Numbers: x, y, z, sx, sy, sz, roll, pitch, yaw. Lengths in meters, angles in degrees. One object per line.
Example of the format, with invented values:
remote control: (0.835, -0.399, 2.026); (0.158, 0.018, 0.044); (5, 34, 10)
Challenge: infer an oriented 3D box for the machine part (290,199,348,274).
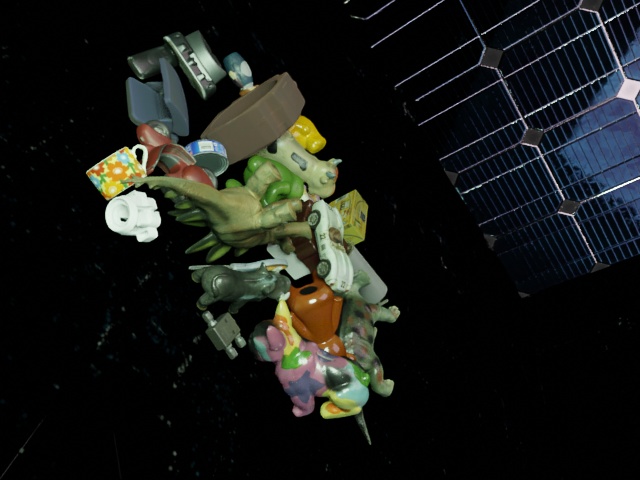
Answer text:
machine part: (-0.002, -0.004, 1.189); (0.179, 0.056, 0.179); (42, 34, -38)

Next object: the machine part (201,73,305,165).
machine part: (-0.137, -0.254, 1.135); (0.087, 0.201, 0.201); (55, 26, -25)

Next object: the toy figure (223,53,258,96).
toy figure: (-0.187, -0.387, 1.339); (0.064, 0.058, 0.154); (-35, 101, -25)

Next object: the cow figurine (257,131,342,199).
cow figurine: (-0.040, -0.168, 1.192); (0.194, 0.127, 0.085); (43, 43, -19)

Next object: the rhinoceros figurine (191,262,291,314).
rhinoceros figurine: (-0.133, 0.077, 0.942); (0.190, 0.112, 0.073); (12, 54, -50)

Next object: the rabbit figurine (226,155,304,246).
rabbit figurine: (-0.116, -0.078, 1.106); (0.159, 0.121, 0.170); (52, 43, -58)

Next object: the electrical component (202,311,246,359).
electrical component: (-0.163, 0.153, 0.915); (0.094, 0.021, 0.063); (57, 26, -11)

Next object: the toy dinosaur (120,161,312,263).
toy dinosaur: (-0.141, -0.039, 0.907); (0.105, 0.199, 0.470); (68, 8, 23)

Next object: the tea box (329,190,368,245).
tea box: (0.070, -0.052, 1.456); (0.068, 0.098, 0.170); (50, 30, -26)

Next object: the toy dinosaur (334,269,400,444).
toy dinosaur: (0.075, 0.223, 1.202); (0.192, 0.131, 0.405); (32, 42, -28)

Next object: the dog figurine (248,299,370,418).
dog figurine: (-0.022, 0.210, 0.960); (0.108, 0.192, 0.219); (-66, 141, -51)

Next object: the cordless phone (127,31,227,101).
cordless phone: (-0.292, -0.339, 1.091); (0.146, 0.089, 0.184); (57, 37, -14)

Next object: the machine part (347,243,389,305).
machine part: (0.100, 0.091, 1.404); (0.243, 0.079, 0.079); (50, 29, -27)

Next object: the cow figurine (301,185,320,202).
cow figurine: (-0.052, -0.080, 1.294); (0.167, 0.068, 0.098); (2, 70, -60)

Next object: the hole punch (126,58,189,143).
hole punch: (-0.285, -0.257, 0.999); (0.115, 0.092, 0.142); (27, 40, -57)

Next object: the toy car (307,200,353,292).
toy car: (0.023, 0.012, 1.094); (0.073, 0.056, 0.202); (27, 43, -49)

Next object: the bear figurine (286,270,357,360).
bear figurine: (-0.003, 0.176, 1.101); (0.132, 0.120, 0.195); (-132, -156, -64)

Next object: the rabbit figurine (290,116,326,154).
rabbit figurine: (-0.089, -0.262, 1.342); (0.173, 0.122, 0.162); (-30, 100, -46)

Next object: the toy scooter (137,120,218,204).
toy scooter: (-0.259, -0.113, 0.924); (0.183, 0.075, 0.135); (51, 28, -19)
